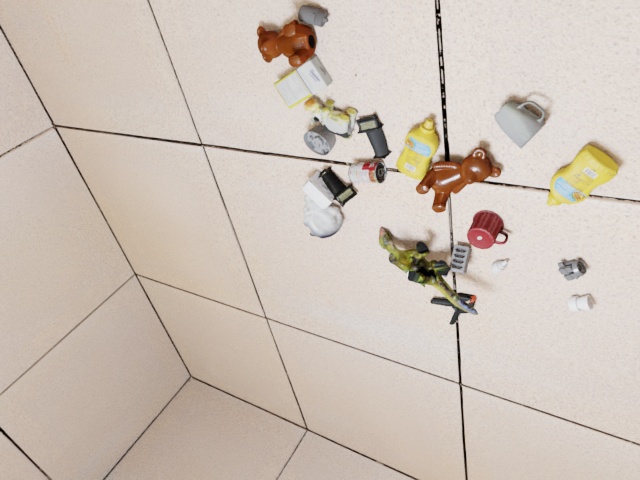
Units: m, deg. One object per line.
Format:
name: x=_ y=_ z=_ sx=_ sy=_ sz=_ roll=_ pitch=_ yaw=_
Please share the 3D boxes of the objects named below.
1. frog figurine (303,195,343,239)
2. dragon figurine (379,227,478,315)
frog figurine: x=0.006 y=-0.091 z=1.817 sx=0.137 sy=0.125 sz=0.157 roll=-13 pitch=113 yaw=7
dragon figurine: x=0.340 y=0.108 z=1.713 sx=0.413 sy=0.122 sz=0.241 roll=45 pitch=178 yaw=9
